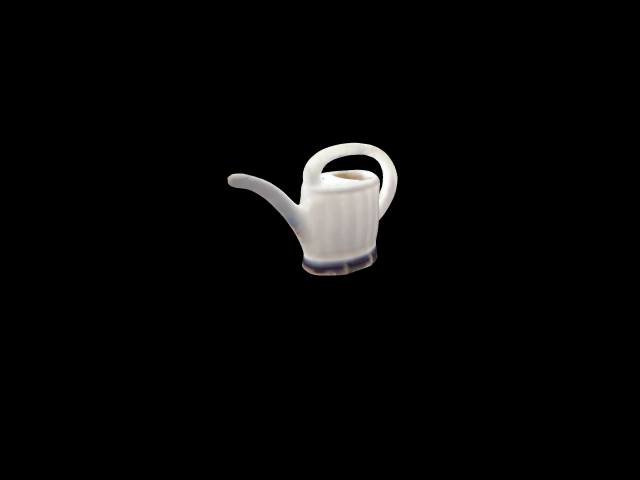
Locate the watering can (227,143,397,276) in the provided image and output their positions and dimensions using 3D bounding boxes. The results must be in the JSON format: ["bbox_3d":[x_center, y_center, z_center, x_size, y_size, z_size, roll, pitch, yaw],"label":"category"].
[{"bbox_3d":[0.003,-0.043,0.850,0.350,0.221,0.105,-16,24,-37],"label":"watering can"}]
